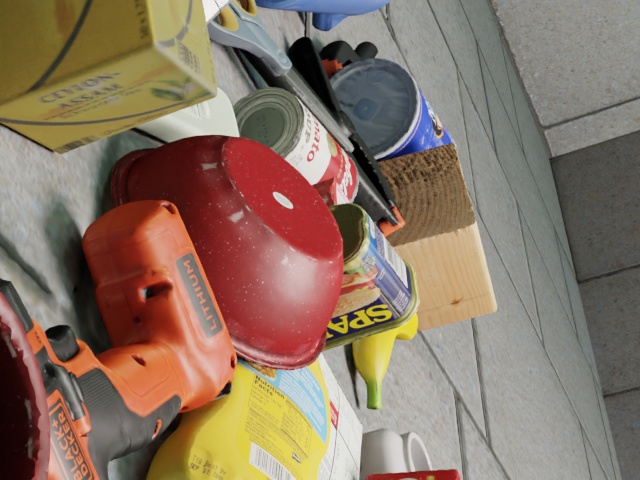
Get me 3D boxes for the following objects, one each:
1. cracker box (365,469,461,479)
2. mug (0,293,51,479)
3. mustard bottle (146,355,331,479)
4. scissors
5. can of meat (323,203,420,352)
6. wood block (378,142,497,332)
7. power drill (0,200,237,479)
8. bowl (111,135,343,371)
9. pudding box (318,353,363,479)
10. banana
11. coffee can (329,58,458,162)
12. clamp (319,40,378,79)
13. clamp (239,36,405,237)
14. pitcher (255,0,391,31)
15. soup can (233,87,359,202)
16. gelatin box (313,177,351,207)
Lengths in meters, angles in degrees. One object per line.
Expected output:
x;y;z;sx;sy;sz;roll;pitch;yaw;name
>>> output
0.073;0.281;0.682;0.164;0.072;0.213;-78;157;-57;cracker box
-0.141;0.047;0.290;0.117;0.082;0.093;56;24;-43;mug
-0.036;0.099;0.598;0.096;0.058;0.191;44;27;-18;mustard bottle
-0.044;-0.135;0.807;0.201;0.016;0.096;56;32;-10;scissors
0.005;0.026;0.729;0.084;0.102;0.057;50;27;-46;can of meat
0.109;0.004;1.029;0.206;0.091;0.090;62;15;-61;wood block
-0.106;0.040;0.451;0.187;0.057;0.184;-46;119;-68;power drill
-0.038;-0.007;0.606;0.162;0.055;0.162;38;25;-21;bowl
-0.005;0.139;0.695;0.113;0.039;0.090;-82;152;-49;pudding box
0.057;0.084;0.953;0.197;0.037;0.070;-42;135;-69;banana
0.067;-0.100;1.040;0.140;0.103;0.103;39;37;-61;coffee can
0.035;-0.172;1.117;0.171;0.039;0.120;29;45;-65;clamp
0.003;-0.096;0.900;0.210;0.036;0.164;61;18;10;clamp
-0.001;-0.273;0.946;0.149;0.145;0.242;65;21;-5;pitcher
-0.022;-0.060;0.787;0.102;0.069;0.068;43;34;-56;soup can
-0.005;0.001;0.768;0.089;0.073;0.030;53;26;-47;gelatin box
